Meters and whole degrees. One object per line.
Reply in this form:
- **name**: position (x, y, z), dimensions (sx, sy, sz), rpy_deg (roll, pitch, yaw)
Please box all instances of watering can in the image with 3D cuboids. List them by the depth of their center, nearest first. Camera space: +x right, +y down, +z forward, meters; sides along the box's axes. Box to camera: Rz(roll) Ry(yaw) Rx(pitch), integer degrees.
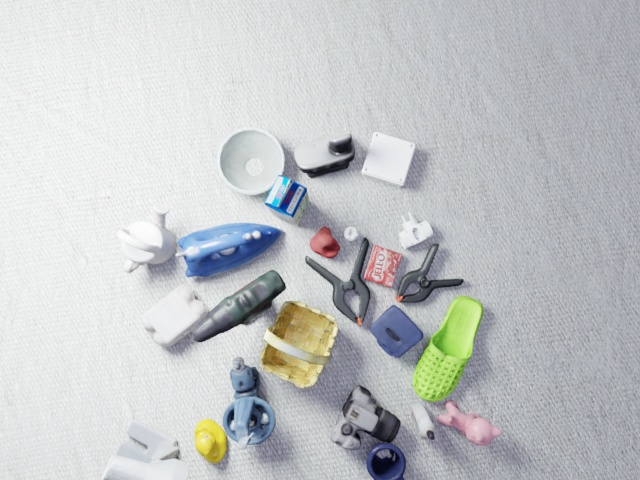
- **watering can**: position (-0.411, -0.004, 1.341), dimensions (0.101, 0.194, 0.173), rpy_deg (8, 86, 1)

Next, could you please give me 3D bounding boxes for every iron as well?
- **iron**: position (-0.216, 0.009, 1.365), dimensions (0.258, 0.141, 0.119), rpy_deg (-17, 86, -1)

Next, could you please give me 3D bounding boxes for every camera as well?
- **camera**: position (0.112, 0.440, 1.355), dimensions (0.137, 0.101, 0.143), rpy_deg (28, 87, 2)

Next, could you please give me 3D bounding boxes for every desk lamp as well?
- **desk lamp**: position (-0.388, 0.520, 1.297), dimensions (0.203, 0.213, 0.118), rpy_deg (24, 87, 2)

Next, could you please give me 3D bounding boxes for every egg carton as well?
- **egg carton**: position (-0.351, 0.186, 1.391), dimensions (0.150, 0.069, 0.107), rpy_deg (-40, 87, -2)

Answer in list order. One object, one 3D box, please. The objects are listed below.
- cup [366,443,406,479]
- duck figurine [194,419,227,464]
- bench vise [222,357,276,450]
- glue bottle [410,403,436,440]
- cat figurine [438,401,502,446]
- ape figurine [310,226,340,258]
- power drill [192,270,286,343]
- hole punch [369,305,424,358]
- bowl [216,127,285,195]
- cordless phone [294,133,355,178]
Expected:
- **cup**: position (0.162, 0.527, 1.352), dimensions (0.092, 0.095, 0.118), rpy_deg (-42, 87, -2)
- **duck figurine**: position (-0.266, 0.486, 1.362), dimensions (0.077, 0.086, 0.104), rpy_deg (-23, 86, -1)
- **bench vise**: position (-0.181, 0.383, 1.301), dimensions (0.121, 0.219, 0.207), rpy_deg (-30, 86, -1)
- **glue bottle**: position (0.242, 0.430, 1.319), dimensions (0.037, 0.173, 0.078), rpy_deg (-18, 86, 0)
- **cat figurine**: position (0.352, 0.439, 1.345), dimensions (0.128, 0.117, 0.067), rpy_deg (24, 87, 2)
- **ape figurine**: position (0.013, 0.005, 1.389), dimensions (0.076, 0.092, 0.078), rpy_deg (1, 86, 1)
- **power drill**: position (-0.178, 0.154, 1.322), dimensions (0.229, 0.208, 0.075), rpy_deg (-37, 86, -2)
- **hole punch**: position (0.182, 0.223, 1.374), dimensions (0.101, 0.091, 0.108), rpy_deg (-45, 87, -2)
- **bowl**: position (-0.167, -0.189, 1.412), dimensions (0.167, 0.074, 0.167), rpy_deg (0, 86, 0)
- **cordless phone**: position (0.011, -0.217, 1.357), dimensions (0.147, 0.185, 0.094), rpy_deg (-19, 86, -1)
